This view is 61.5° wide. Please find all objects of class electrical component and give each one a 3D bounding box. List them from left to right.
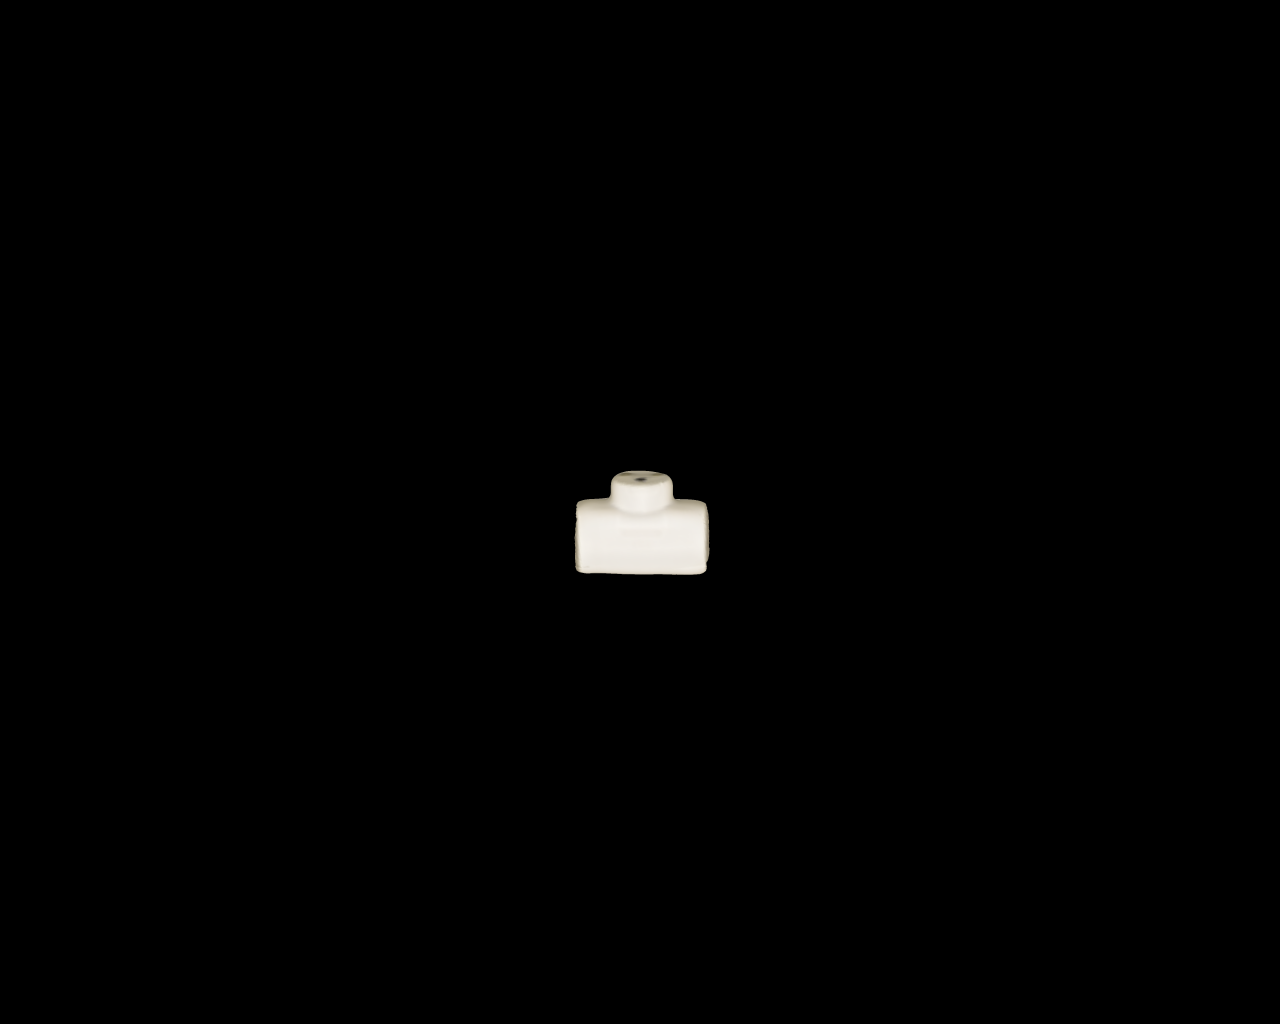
[{"bbox_3d":[0.001,-0.003,0.650,0.077,0.079,0.043,0,13,0],"label":"electrical component"}]
